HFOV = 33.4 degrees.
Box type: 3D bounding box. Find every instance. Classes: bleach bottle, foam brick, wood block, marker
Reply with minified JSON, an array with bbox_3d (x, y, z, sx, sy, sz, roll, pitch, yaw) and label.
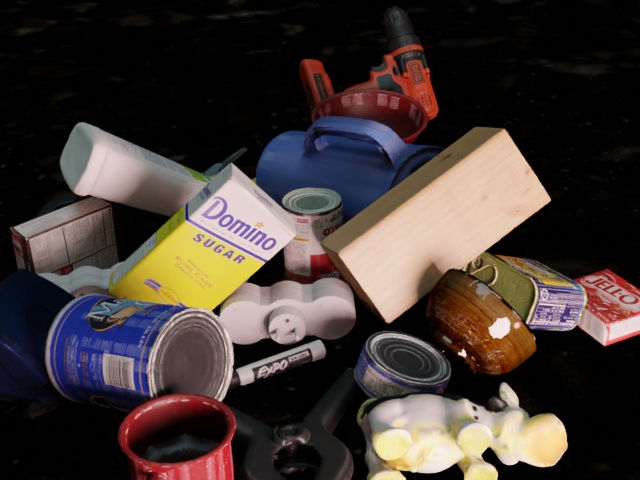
[{"bbox_3d":[-0.168,-0.058,1.234,0.250,0.068,0.103,20,15,-32],"label":"bleach bottle"},{"bbox_3d":[-0.252,-0.025,1.264,0.051,0.078,0.053,-2,28,5],"label":"foam brick"},{"bbox_3d":[0.114,-0.019,1.080,0.206,0.090,0.091,-37,13,-5],"label":"wood block"},{"bbox_3d":[-0.051,0.123,1.032,0.121,0.020,0.020,-17,31,-24],"label":"marker"}]

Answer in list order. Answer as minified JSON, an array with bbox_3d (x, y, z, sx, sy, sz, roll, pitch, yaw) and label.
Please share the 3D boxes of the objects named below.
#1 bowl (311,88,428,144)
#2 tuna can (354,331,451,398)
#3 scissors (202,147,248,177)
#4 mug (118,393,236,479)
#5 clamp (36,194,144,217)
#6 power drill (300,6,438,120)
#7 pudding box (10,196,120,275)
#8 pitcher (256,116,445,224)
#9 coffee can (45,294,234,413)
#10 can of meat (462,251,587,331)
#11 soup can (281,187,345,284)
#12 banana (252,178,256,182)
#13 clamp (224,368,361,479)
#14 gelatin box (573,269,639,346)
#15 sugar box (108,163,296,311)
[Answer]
[{"bbox_3d":[0.068,-0.149,1.480,0.162,0.055,0.162,-1,36,1],"label":"bowl"},{"bbox_3d":[0.077,0.121,0.984,0.086,0.034,0.086,14,26,-7],"label":"tuna can"},{"bbox_3d":[-0.128,-0.091,1.427,0.096,0.016,0.201,1,24,39],"label":"scissors"},{"bbox_3d":[-0.114,0.189,0.849,0.093,0.081,0.117,5,29,13],"label":"mug"},{"bbox_3d":[-0.278,-0.040,1.336,0.120,0.039,0.171,13,37,37],"label":"clamp"},{"bbox_3d":[0.068,-0.248,1.581,0.187,0.184,0.057,-14,-14,-8],"label":"power drill"},{"bbox_3d":[-0.280,0.011,1.186,0.113,0.090,0.039,-27,37,-37],"label":"pudding box"},{"bbox_3d":[0.035,-0.068,1.236,0.144,0.149,0.243,3,10,-44],"label":"pitcher"},{"bbox_3d":[-0.163,0.105,0.958,0.141,0.103,0.102,4,26,39],"label":"coffee can"},{"bbox_3d":[0.205,0.052,1.077,0.083,0.057,0.102,6,18,-38],"label":"can of meat"},{"bbox_3d":[-0.008,0.001,1.167,0.068,0.102,0.068,-2,28,1],"label":"soup can"},{"bbox_3d":[-0.070,-0.077,1.388,0.070,0.037,0.197,17,34,31],"label":"banana"},{"bbox_3d":[-0.016,0.174,0.917,0.164,0.036,0.210,-11,26,-15],"label":"clamp"},{"bbox_3d":[0.294,0.067,1.096,0.073,0.030,0.089,-14,31,-22],"label":"gelatin box"},{"bbox_3d":[-0.118,0.015,1.068,0.176,0.093,0.048,-41,25,17],"label":"sugar box"}]
